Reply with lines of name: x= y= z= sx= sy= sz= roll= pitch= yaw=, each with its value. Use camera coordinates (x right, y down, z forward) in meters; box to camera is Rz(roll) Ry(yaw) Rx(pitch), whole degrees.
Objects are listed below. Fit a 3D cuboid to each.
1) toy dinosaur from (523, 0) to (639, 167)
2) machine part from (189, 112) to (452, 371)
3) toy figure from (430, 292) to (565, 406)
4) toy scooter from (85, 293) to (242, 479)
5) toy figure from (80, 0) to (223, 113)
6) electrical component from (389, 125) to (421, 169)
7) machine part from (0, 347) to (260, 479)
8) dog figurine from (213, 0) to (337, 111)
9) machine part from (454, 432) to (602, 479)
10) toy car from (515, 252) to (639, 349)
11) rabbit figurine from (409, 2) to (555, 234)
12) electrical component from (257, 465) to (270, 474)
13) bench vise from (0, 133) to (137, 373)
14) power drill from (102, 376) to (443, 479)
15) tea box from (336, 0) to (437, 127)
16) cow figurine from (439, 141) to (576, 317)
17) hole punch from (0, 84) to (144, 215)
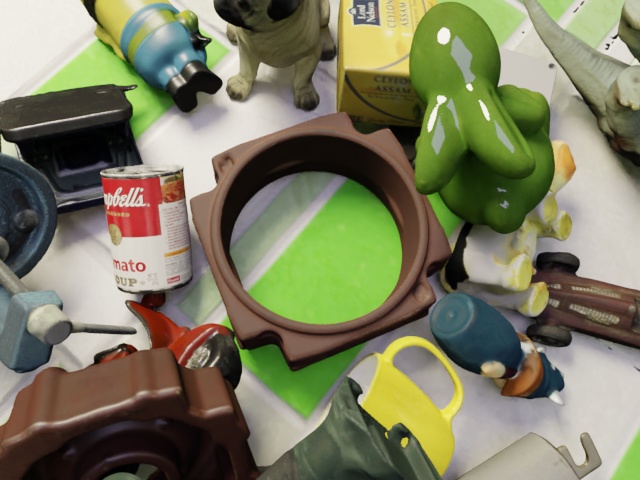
toy dinosaur: x=0.345 y=-0.098 z=0.509 sx=0.131 sy=0.192 sz=0.405 roll=-35 pitch=62 yaw=1
machine part: x=-0.001 y=-0.001 z=0.485 sx=0.201 sy=0.087 sz=0.201 roll=-21 pitch=75 yaw=-8
toy figure: x=0.155 y=0.096 z=0.459 sx=0.154 sy=0.058 sz=0.064 roll=37 pitch=62 yaw=-30
toy scooter: x=-0.154 y=0.110 z=0.442 sx=0.184 sy=0.075 sz=0.135 roll=-38 pitch=48 yaw=1
toy figure: x=-0.174 y=-0.216 z=0.542 sx=0.082 sy=0.089 sz=0.180 roll=-33 pitch=75 yaw=-21
electrical component: x=0.092 y=-0.107 z=0.557 sx=0.094 sy=0.021 sz=0.063 roll=41 pitch=75 yaw=9
machine part: x=-0.128 y=0.154 z=0.359 sx=0.179 sy=0.056 sz=0.179 roll=-8 pitch=117 yaw=-17
dog figurine: x=-0.037 y=-0.236 z=0.504 sx=0.121 sy=0.190 sz=0.172 roll=-1 pitch=71 yaw=-4
machine part: x=0.123 y=0.228 z=0.423 sx=0.243 sy=0.079 sz=0.079 roll=-26 pitch=76 yaw=-12
toy car: x=0.282 y=0.070 z=0.496 sx=0.202 sy=0.053 sz=0.089 roll=16 pitch=75 yaw=1
rabbit figurine: x=0.113 y=-0.094 z=0.429 sx=0.121 sy=0.170 sz=0.159 roll=-13 pitch=39 yaw=28
electrical component: x=-0.038 y=0.236 z=0.427 sx=0.075 sy=0.047 sz=0.119 roll=1 pitch=71 yaw=-2
bench vise: x=-0.259 y=0.028 z=0.398 sx=0.241 sy=0.129 sz=0.223 roll=29 pitch=103 yaw=30
power drill: x=-0.020 y=0.193 z=0.345 sx=0.207 sy=0.086 sz=0.231 roll=-34 pitch=121 yaw=10
tea box: x=0.067 y=-0.197 z=0.539 sx=0.098 sy=0.068 sz=0.170 roll=3 pitch=57 yaw=-4
cow figurine: x=0.179 y=-0.018 z=0.507 sx=0.068 sy=0.098 sz=0.167 roll=42 pitch=66 yaw=-37
hole punch: x=-0.227 y=-0.089 z=0.503 sx=0.142 sy=0.092 sz=0.116 roll=-19 pitch=37 yaw=-18
